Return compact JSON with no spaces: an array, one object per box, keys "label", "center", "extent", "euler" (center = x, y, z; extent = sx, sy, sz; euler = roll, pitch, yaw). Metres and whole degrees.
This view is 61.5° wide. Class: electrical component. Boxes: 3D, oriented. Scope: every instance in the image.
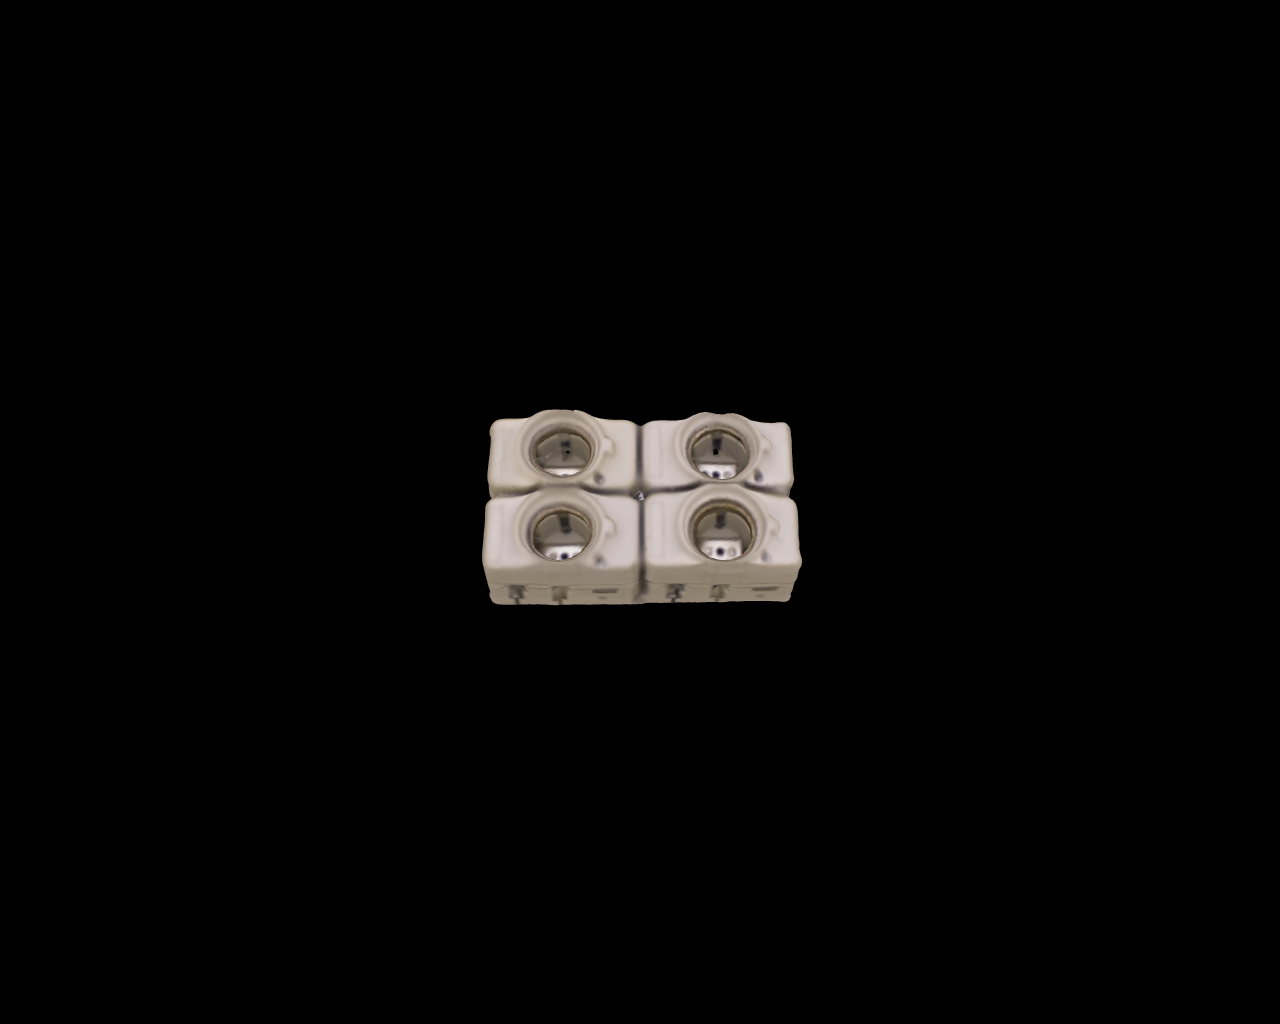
[{"label":"electrical component","center":[0.001,-0.003,0.650],"extent":[0.186,0.105,0.060],"euler":[0,-28,0]}]
